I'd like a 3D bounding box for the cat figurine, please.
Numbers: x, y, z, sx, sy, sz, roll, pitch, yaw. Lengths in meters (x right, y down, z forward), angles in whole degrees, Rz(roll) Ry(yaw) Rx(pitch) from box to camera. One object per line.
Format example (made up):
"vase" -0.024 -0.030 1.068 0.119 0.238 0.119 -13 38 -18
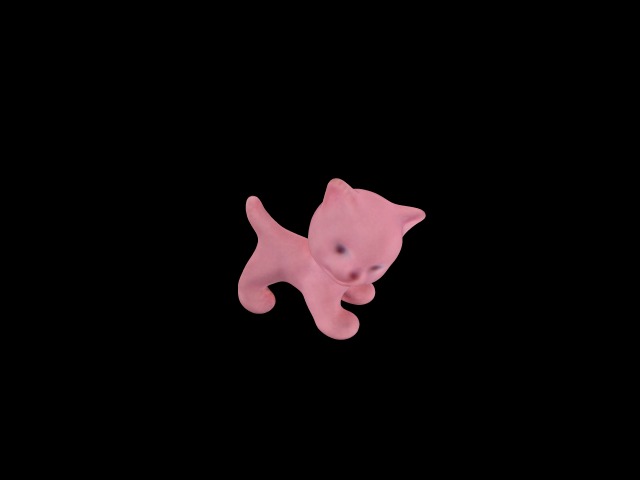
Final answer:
"cat figurine" 0.004 0.001 0.400 0.127 0.118 0.067 13 38 18
